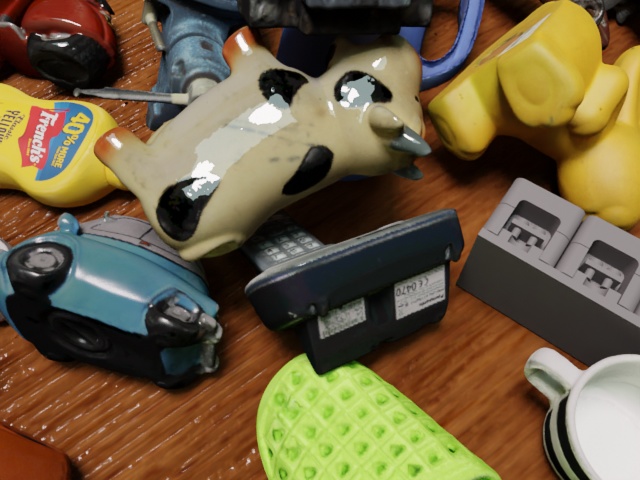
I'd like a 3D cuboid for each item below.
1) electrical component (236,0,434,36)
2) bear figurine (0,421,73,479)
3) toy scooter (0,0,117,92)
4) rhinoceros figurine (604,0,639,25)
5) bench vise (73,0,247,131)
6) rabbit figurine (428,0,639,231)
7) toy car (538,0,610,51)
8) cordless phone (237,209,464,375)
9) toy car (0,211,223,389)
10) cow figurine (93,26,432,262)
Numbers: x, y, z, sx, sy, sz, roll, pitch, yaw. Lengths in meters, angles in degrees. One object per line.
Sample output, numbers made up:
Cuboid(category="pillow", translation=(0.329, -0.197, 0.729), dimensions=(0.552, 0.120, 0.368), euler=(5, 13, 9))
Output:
Cuboid(category="electrical component", translation=(0.006, -0.165, 0.325), dimensions=(0.115, 0.058, 0.134), euler=(-9, 35, -14))
Cuboid(category="bear figurine", translation=(-0.238, 0.197, 0.301), dimensions=(0.120, 0.131, 0.196), euler=(4, 55, 41))
Cuboid(category="toy scooter", translation=(-0.277, -0.216, 0.532), dimensions=(0.184, 0.075, 0.135), euler=(4, 63, 11))
Cuboid(category="rhinoceros figurine", translation=(0.307, -0.242, 0.479), dimensions=(0.073, 0.112, 0.190), euler=(-7, 50, -9))
Cuboid(category="bench vise", translation=(-0.094, -0.209, 0.435), dimensions=(0.129, 0.240, 0.224), euler=(15, 37, -16))
Cuboid(category="rabbit figurine", translation=(0.192, -0.087, 0.418), dimensions=(0.173, 0.122, 0.162), euler=(51, 54, -5))
Cuboid(category="toy car", translation=(0.194, -0.251, 0.485), dimensions=(0.202, 0.089, 0.053), euler=(49, 119, 9))
Cuboid(category="cordless phone", translation=(0.000, -0.002, 0.407), dimensions=(0.146, 0.088, 0.184), euler=(-19, 35, -23))
Cuboid(category="toy car", translation=(-0.139, 0.033, 0.386), dimensions=(0.162, 0.109, 0.103), euler=(14, 48, 1))
Cuboid(category="cow figurine", translation=(-0.019, -0.060, 0.330), dimensions=(0.195, 0.085, 0.127), euler=(-37, 80, -3))
